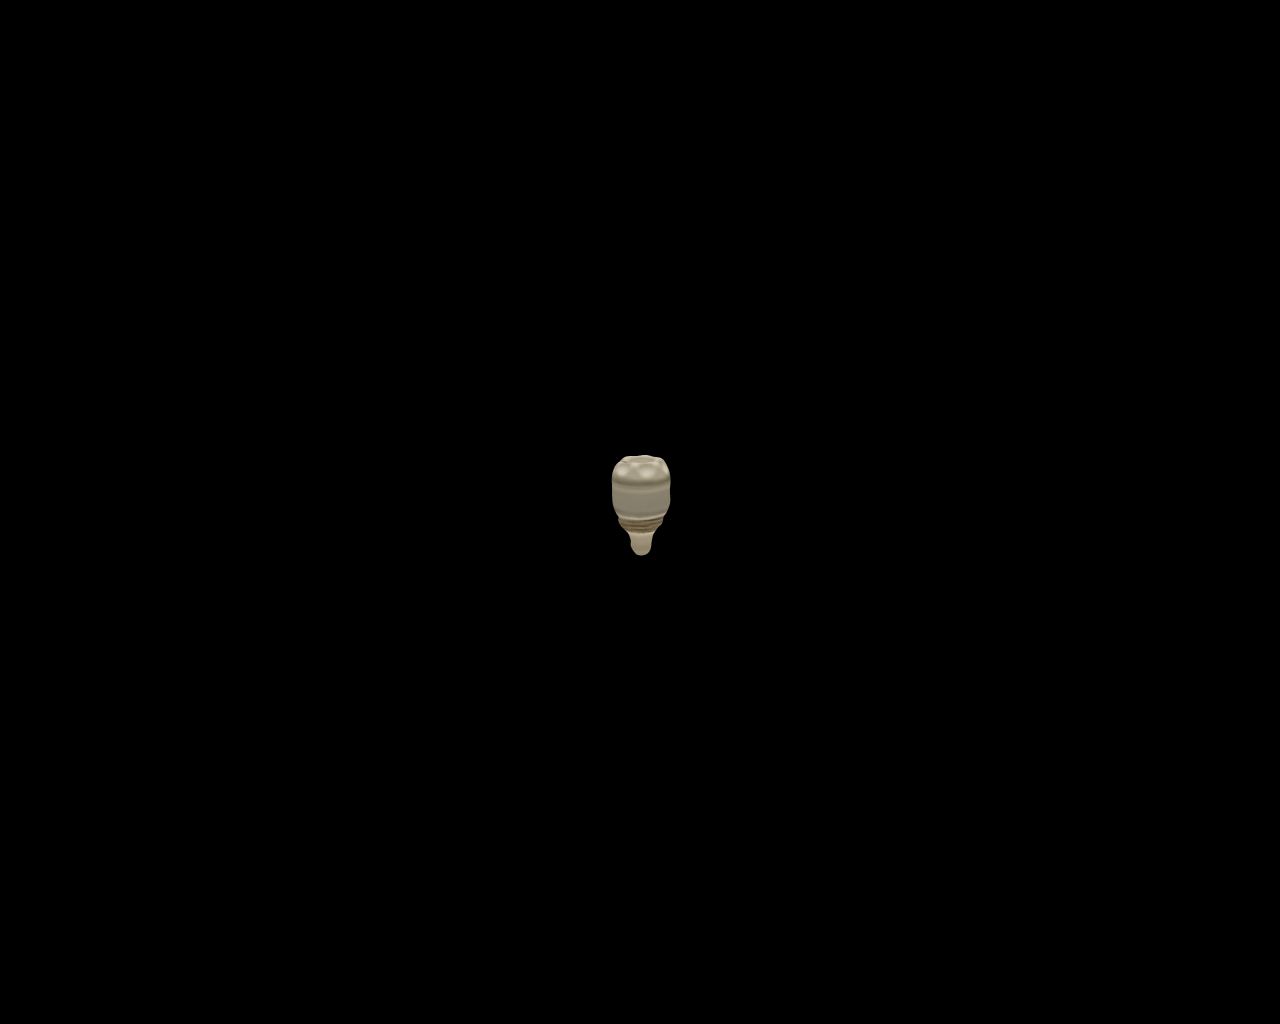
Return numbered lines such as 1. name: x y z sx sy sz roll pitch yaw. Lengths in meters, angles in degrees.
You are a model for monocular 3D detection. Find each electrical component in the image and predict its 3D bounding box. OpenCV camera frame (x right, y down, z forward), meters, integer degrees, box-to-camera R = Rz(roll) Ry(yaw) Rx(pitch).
1. electrical component: 0.001 -0.003 0.650 0.035 0.061 0.035 0 16 0
